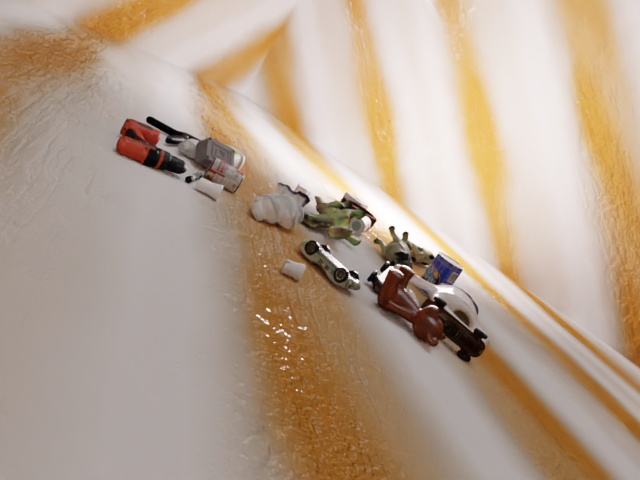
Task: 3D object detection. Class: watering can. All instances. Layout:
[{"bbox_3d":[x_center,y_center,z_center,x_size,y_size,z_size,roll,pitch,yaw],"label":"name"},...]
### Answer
[{"bbox_3d":[0.369,0.179,1.544,0.349,0.103,0.225,43,15,9],"label":"watering can"}]

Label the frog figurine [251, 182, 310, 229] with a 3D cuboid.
[{"bbox_3d":[-0.124,-0.081,1.472,0.138,0.120,0.162,43,51,8],"label":"frog figurine"}]

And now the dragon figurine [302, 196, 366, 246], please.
[{"bbox_3d":[0.005,-0.087,1.732,0.242,0.121,0.415,10,16,-37],"label":"dragon figurine"}]
